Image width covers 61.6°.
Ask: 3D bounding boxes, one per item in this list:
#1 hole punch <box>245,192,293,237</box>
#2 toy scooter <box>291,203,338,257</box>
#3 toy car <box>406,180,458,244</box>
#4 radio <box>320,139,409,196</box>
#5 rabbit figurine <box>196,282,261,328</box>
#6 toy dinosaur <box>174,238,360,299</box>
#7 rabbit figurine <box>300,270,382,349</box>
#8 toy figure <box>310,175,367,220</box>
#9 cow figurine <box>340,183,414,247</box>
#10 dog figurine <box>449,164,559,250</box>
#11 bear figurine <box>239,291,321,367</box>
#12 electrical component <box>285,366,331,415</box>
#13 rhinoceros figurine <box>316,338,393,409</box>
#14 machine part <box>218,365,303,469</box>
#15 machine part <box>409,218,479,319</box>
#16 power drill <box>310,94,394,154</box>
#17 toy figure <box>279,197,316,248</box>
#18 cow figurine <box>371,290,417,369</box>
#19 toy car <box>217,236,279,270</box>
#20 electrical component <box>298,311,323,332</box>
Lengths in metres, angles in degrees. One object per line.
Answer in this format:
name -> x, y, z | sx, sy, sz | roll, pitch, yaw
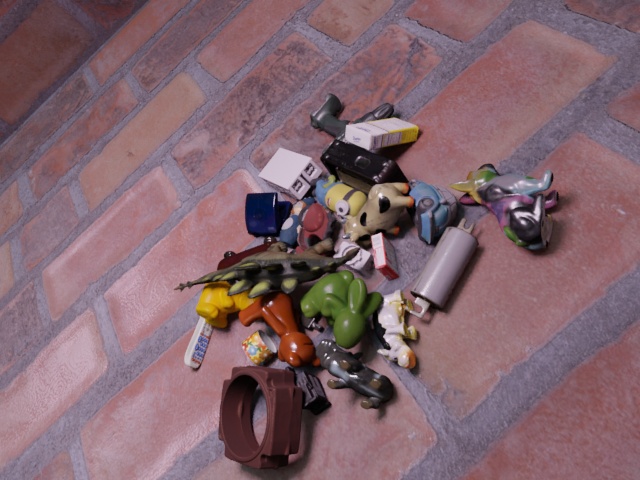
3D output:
hole punch -> -0.151, -0.072, 1.492 | 0.142, 0.092, 0.116 | 1, 67, 29
toy scooter -> -0.003, -0.004, 1.359 | 0.135, 0.075, 0.184 | 9, 77, 38
toy car -> 0.261, -0.073, 1.231 | 0.103, 0.109, 0.162 | -11, 39, -3
radio -> 0.113, -0.166, 1.350 | 0.230, 0.131, 0.073 | 29, 78, 40
rabbit figurine -> -0.210, 0.156, 1.391 | 0.173, 0.121, 0.162 | 8, 55, 18
toy dinosaur -> -0.125, 0.071, 1.270 | 0.472, 0.198, 0.105 | -13, 95, 27
rabbit figurine -> 0.061, 0.157, 1.170 | 0.159, 0.121, 0.170 | -43, 38, 14
toy figure -> 0.049, -0.113, 1.393 | 0.089, 0.082, 0.180 | -46, 46, -3
cow figurine -> 0.125, -0.053, 1.258 | 0.127, 0.194, 0.085 | 8, 49, -14
dog figurine -> 0.382, -0.076, 1.146 | 0.219, 0.108, 0.191 | 6, 69, 39
bear figurine -> -0.085, 0.222, 1.242 | 0.132, 0.120, 0.196 | -40, 63, 30
electrical component -> -0.031, 0.321, 1.187 | 0.048, 0.074, 0.119 | -38, 47, 9
rhinoceros figurine -> 0.069, 0.273, 1.131 | 0.191, 0.112, 0.073 | 29, 109, 27
machine part -> -0.134, 0.377, 1.159 | 0.201, 0.087, 0.201 | -8, 73, 47
machine part -> 0.267, 0.060, 1.152 | 0.079, 0.079, 0.243 | 23, 76, 39
power drill -> 0.077, -0.329, 1.508 | 0.232, 0.086, 0.207 | -47, 55, 8
toy figure -> -0.058, -0.054, 1.440 | 0.064, 0.057, 0.154 | 17, 71, 25
cow figurine -> 0.152, 0.198, 1.146 | 0.098, 0.068, 0.167 | -21, 50, 27
toy car -> -0.193, 0.054, 1.463 | 0.202, 0.053, 0.089 | -19, 35, 21
electrical component -> -0.021, 0.182, 1.297 | 0.094, 0.021, 0.063 | 23, 77, 40
